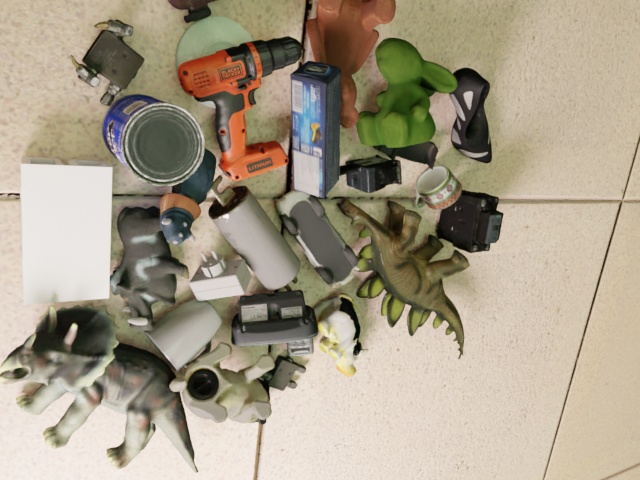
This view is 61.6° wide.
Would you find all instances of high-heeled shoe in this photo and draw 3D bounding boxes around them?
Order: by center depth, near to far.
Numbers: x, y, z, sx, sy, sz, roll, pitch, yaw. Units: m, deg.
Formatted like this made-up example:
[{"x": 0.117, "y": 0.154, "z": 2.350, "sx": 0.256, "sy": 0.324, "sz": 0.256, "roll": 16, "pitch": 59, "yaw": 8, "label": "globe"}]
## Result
[{"x": 0.301, "y": -0.220, "z": 0.995, "sx": 0.248, "sy": 0.145, "sz": 0.086, "roll": 41, "pitch": 85, "yaw": -33, "label": "high-heeled shoe"}]

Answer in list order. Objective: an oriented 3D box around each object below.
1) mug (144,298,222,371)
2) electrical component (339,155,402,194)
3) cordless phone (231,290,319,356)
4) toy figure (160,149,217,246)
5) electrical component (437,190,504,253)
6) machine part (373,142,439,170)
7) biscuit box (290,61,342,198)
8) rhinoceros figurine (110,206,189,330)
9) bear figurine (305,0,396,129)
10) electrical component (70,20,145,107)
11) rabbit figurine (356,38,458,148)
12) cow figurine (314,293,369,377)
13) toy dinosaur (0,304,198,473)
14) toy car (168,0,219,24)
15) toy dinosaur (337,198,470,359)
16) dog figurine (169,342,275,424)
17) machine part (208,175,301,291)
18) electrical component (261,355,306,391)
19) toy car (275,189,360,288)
[{"x": -0.207, "y": 0.152, "z": 0.864, "sx": 0.107, "sy": 0.081, "sz": 0.109, "roll": -42, "pitch": 126, "yaw": -19, "label": "mug"}, {"x": 0.077, "y": -0.113, "z": 0.941, "sx": 0.119, "sy": 0.075, "sz": 0.047, "roll": -19, "pitch": 116, "yaw": -29, "label": "electrical component"}, {"x": -0.076, "y": 0.168, "z": 0.948, "sx": 0.147, "sy": 0.089, "sz": 0.184, "roll": -6, "pitch": 149, "yaw": -2, "label": "cordless phone"}, {"x": -0.188, "y": -0.059, "z": 0.758, "sx": 0.064, "sy": 0.058, "sz": 0.154, "roll": 25, "pitch": 61, "yaw": -19, "label": "toy figure"}, {"x": 0.299, "y": -0.039, "z": 1.065, "sx": 0.058, "sy": 0.134, "sz": 0.114, "roll": -7, "pitch": 108, "yaw": -30, "label": "electrical component"}, {"x": 0.164, "y": -0.177, "z": 0.994, "sx": 0.139, "sy": 0.039, "sz": 0.084, "roll": 20, "pitch": 91, "yaw": -33, "label": "machine part"}, {"x": -0.005, "y": -0.166, "z": 0.827, "sx": 0.063, "sy": 0.059, "sz": 0.202, "roll": -53, "pitch": 153, "yaw": -43, "label": "biscuit box"}, {"x": -0.257, "y": 0.043, "z": 0.797, "sx": 0.112, "sy": 0.073, "sz": 0.190, "roll": -9, "pitch": 111, "yaw": -30, "label": "rhinoceros figurine"}, {"x": 0.030, "y": -0.273, "z": 0.828, "sx": 0.120, "sy": 0.132, "sz": 0.195, "roll": 8, "pitch": 98, "yaw": -14, "label": "bear figurine"}, {"x": -0.276, "y": -0.236, "z": 0.702, "sx": 0.078, "sy": 0.045, "sz": 0.102, "roll": 41, "pitch": 84, "yaw": -33, "label": "electrical component"}, {"x": 0.146, "y": -0.245, "z": 0.883, "sx": 0.159, "sy": 0.121, "sz": 0.170, "roll": -12, "pitch": 107, "yaw": -20, "label": "rabbit figurine"}, {"x": 0.046, "y": 0.183, "z": 1.036, "sx": 0.098, "sy": 0.068, "sz": 0.167, "roll": -38, "pitch": 123, "yaw": -21, "label": "cow figurine"}, {"x": -0.298, "y": 0.227, "z": 0.819, "sx": 0.404, "sy": 0.131, "sz": 0.192, "roll": 38, "pitch": 86, "yaw": -41, "label": "toy dinosaur"}, {"x": -0.119, "y": -0.370, "z": 0.746, "sx": 0.202, "sy": 0.053, "sz": 0.089, "roll": -26, "pitch": 115, "yaw": -20, "label": "toy car"}, {"x": 0.187, "y": 0.080, "z": 1.065, "sx": 0.471, "sy": 0.105, "sz": 0.198, "roll": 40, "pitch": 92, "yaw": -26, "label": "toy dinosaur"}, {"x": -0.161, "y": 0.262, "z": 0.902, "sx": 0.172, "sy": 0.190, "sz": 0.121, "roll": 17, "pitch": 59, "yaw": -6, "label": "dog figurine"}, {"x": -0.103, "y": -0.001, "z": 0.871, "sx": 0.079, "sy": 0.079, "sz": 0.243, "roll": -42, "pitch": 124, "yaw": -12, "label": "machine part"}, {"x": -0.072, "y": 0.249, "z": 1.013, "sx": 0.094, "sy": 0.021, "sz": 0.063, "roll": 30, "pitch": 90, "yaw": -34, "label": "electrical component"}, {"x": -0.002, "y": -0.003, "z": 0.933, "sx": 0.073, "sy": 0.056, "sz": 0.201, "roll": -37, "pitch": 114, "yaw": -5, "label": "toy car"}]
